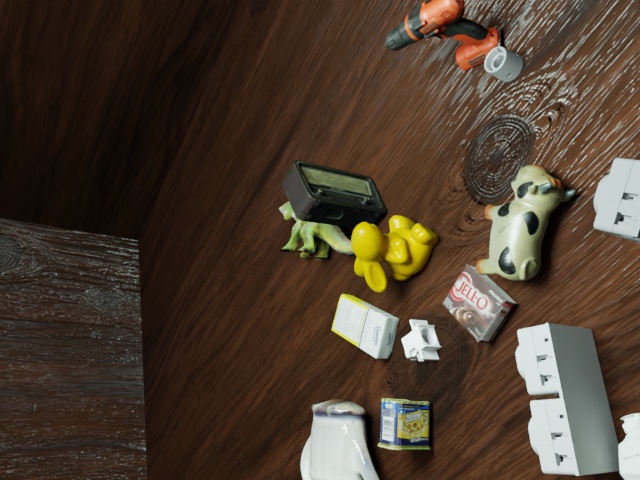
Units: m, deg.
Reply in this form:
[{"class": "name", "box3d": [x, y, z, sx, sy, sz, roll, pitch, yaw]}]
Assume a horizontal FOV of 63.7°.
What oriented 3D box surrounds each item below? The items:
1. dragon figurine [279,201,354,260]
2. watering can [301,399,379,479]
[{"class": "dragon figurine", "box3d": [0.004, -0.069, 1.364, 0.121, 0.245, 0.409, 23, -15, -33]}, {"class": "watering can", "box3d": [0.061, 0.450, 1.067, 0.103, 0.228, 0.344, 14, -20, -31]}]
